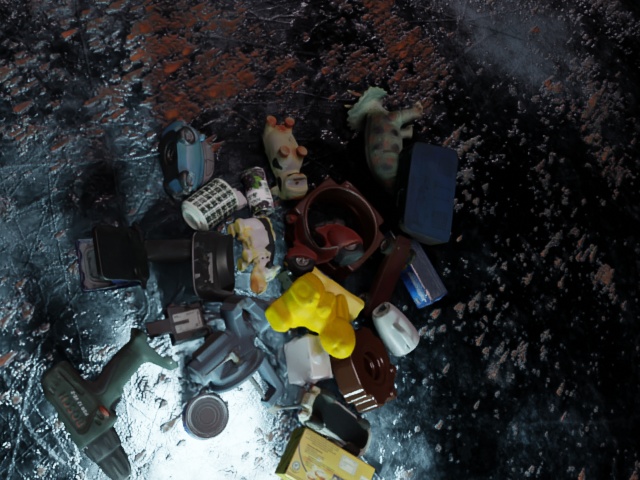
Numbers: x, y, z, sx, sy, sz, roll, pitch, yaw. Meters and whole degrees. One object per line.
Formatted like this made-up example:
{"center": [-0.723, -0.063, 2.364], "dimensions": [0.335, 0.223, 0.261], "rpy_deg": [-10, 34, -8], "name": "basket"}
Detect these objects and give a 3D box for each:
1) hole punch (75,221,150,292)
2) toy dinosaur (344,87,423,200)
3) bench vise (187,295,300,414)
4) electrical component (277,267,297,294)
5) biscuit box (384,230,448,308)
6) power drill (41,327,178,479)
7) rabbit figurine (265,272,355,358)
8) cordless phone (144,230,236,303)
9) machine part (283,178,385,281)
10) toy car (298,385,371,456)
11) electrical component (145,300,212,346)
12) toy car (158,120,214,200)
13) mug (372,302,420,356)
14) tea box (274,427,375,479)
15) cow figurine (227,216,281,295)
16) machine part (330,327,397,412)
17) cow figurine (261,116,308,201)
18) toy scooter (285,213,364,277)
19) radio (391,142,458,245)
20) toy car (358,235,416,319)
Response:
{"center": [-0.398, 0.038, 1.027], "dimensions": [0.115, 0.092, 0.142], "rpy_deg": [8, 60, -53], "name": "hole punch"}
{"center": [0.166, -0.226, 1.361], "dimensions": [0.192, 0.131, 0.404], "rpy_deg": [-3, 76, -12], "name": "toy dinosaur"}
{"center": [-0.133, 0.231, 1.048], "dimensions": [0.224, 0.129, 0.240], "rpy_deg": [-47, 114, -40], "name": "bench vise"}
{"center": [-0.065, 0.088, 1.139], "dimensions": [0.021, 0.094, 0.063], "rpy_deg": [-28, 87, -36], "name": "electrical component"}
{"center": [0.225, 0.061, 1.301], "dimensions": [0.063, 0.059, 0.202], "rpy_deg": [-24, 81, -31], "name": "biscuit box"}
{"center": [-0.354, 0.275, 0.954], "dimensions": [0.232, 0.086, 0.207], "rpy_deg": [45, 67, 1], "name": "power drill"}
{"center": [0.000, 0.155, 1.039], "dimensions": [0.173, 0.162, 0.122], "rpy_deg": [45, 101, 11], "name": "rabbit figurine"}
{"center": [-0.264, 0.053, 1.084], "dimensions": [0.184, 0.088, 0.146], "rpy_deg": [-1, 67, -13], "name": "cordless phone"}
{"center": [0.034, -0.026, 1.235], "dimensions": [0.201, 0.087, 0.201], "rpy_deg": [48, 59, -2], "name": "machine part"}
{"center": [0.031, 0.364, 1.072], "dimensions": [0.201, 0.056, 0.073], "rpy_deg": [44, 56, -27], "name": "toy car"}
{"center": [-0.277, 0.166, 1.041], "dimensions": [0.119, 0.048, 0.075], "rpy_deg": [-16, 77, -28], "name": "electrical component"}
{"center": [-0.276, -0.169, 1.145], "dimensions": [0.103, 0.109, 0.161], "rpy_deg": [-2, 79, -44], "name": "toy car"}
{"center": [0.163, 0.195, 1.179], "dimensions": [0.081, 0.110, 0.107], "rpy_deg": [-36, 109, -3], "name": "mug"}
{"center": [0.010, 0.450, 1.048], "dimensions": [0.169, 0.068, 0.098], "rpy_deg": [34, 59, -7], "name": "tea box"}
{"center": [-0.129, 0.031, 1.153], "dimensions": [0.098, 0.068, 0.167], "rpy_deg": [-11, 76, -35], "name": "cow figurine"}
{"center": [0.094, 0.267, 1.122], "dimensions": [0.179, 0.056, 0.179], "rpy_deg": [38, 37, -35], "name": "machine part"}
{"center": [-0.082, -0.174, 1.233], "dimensions": [0.085, 0.127, 0.195], "rpy_deg": [-8, 60, -27], "name": "cow figurine"}
{"center": [-0.002, -0.003, 1.119], "dimensions": [0.184, 0.075, 0.135], "rpy_deg": [-14, 65, -29], "name": "toy scooter"}
{"center": [0.248, -0.111, 1.276], "dimensions": [0.131, 0.073, 0.229], "rpy_deg": [12, 78, -19], "name": "radio"}
{"center": [0.150, 0.085, 1.230], "dimensions": [0.089, 0.053, 0.202], "rpy_deg": [23, 87, -27], "name": "toy car"}
